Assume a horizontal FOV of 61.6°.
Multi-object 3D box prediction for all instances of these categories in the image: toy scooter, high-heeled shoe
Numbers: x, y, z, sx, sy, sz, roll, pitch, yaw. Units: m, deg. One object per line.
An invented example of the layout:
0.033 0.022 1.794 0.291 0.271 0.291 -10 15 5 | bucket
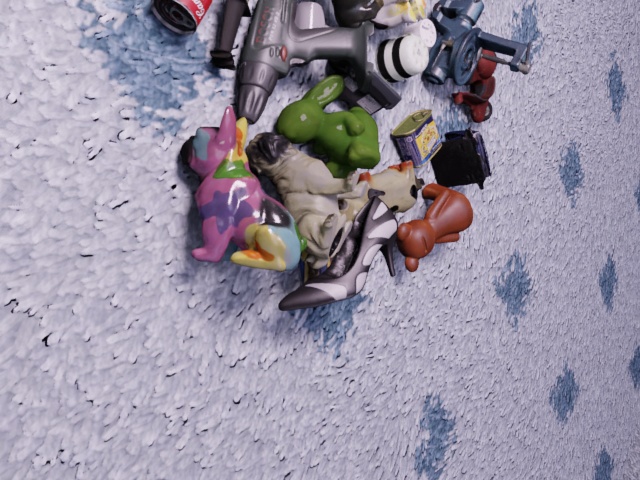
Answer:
0.353 -0.363 1.242 0.135 0.075 0.183 -12 104 -41 | toy scooter
0.030 0.019 0.872 0.249 0.086 0.145 -17 90 -29 | high-heeled shoe

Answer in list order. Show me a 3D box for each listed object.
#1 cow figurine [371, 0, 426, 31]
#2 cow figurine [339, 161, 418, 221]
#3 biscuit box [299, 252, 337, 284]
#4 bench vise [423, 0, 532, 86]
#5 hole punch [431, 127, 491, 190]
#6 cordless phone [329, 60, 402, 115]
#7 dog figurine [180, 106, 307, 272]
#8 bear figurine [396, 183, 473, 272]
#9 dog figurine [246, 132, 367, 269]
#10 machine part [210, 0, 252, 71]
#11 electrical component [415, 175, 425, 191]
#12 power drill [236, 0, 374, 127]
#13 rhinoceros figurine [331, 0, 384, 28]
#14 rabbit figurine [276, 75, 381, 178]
0.150 -0.447 1.044 0.167 0.098 0.068 -49 122 -55 | cow figurine
0.096 -0.065 0.997 0.195 0.085 0.127 -20 94 -24 | cow figurine
-0.002 -0.003 0.931 0.063 0.059 0.202 -16 102 -42 | biscuit box
0.337 -0.412 1.127 0.223 0.241 0.128 -57 153 -9 | bench vise
0.320 -0.185 1.194 0.092 0.116 0.142 -38 117 -45 | hole punch
0.083 -0.336 0.996 0.146 0.089 0.184 29 53 -40 | cordless phone
-0.107 -0.071 0.761 0.108 0.192 0.219 -9 105 -80 | dog figurine
0.221 -0.026 1.122 0.196 0.132 0.120 -32 113 -18 | bear figurine
-0.044 -0.065 0.835 0.172 0.191 0.121 -66 164 -10 | dog figurine
-0.129 -0.322 0.793 0.039 0.084 0.138 13 87 -1 | machine part
0.168 -0.111 1.101 0.102 0.045 0.078 -28 82 -42 | electrical component
-0.021 -0.279 0.845 0.207 0.086 0.232 3 80 -1 | power drill
0.029 -0.434 0.876 0.112 0.073 0.190 -29 133 9 | rhinoceros figurine
0.012 -0.194 0.903 0.170 0.121 0.159 13 79 -28 | rabbit figurine
